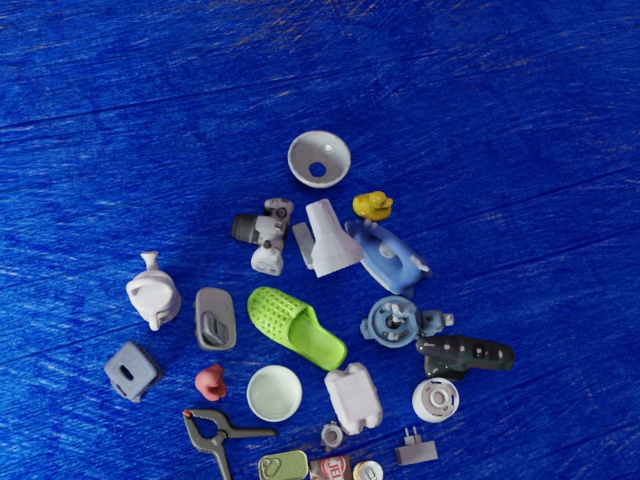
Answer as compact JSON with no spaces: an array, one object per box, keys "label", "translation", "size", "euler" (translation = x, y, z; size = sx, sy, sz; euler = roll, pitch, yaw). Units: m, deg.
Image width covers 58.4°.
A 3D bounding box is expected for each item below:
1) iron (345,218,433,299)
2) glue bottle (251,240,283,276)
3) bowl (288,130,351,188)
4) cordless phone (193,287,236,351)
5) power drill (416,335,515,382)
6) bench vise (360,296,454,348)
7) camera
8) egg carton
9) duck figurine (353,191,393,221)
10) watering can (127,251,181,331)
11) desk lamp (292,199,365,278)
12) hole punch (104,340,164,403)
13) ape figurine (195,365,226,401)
[{"label":"iron","translation":[0.164,0.019,1.414],"size":[0.258,0.141,0.119],"euler":[42,70,11]},{"label":"glue bottle","translation":[-0.124,0.036,1.359],"size":[0.078,0.173,0.037],"euler":[17,67,1]},{"label":"bowl","translation":[-0.004,-0.202,1.521],"size":[0.167,0.075,0.167],"euler":[2,68,-5]},{"label":"cordless phone","translation":[-0.241,0.168,1.287],"size":[0.094,0.185,0.147],"euler":[-9,69,-9]},{"label":"power drill","translation":[0.307,0.266,1.294],"size":[0.229,0.208,0.075],"euler":[5,68,-4]},{"label":"bench vise","translation":[0.207,0.170,1.316],"size":[0.207,0.220,0.121],"euler":[-19,71,-13]},{"label":"camera","translation":[-0.144,-0.041,1.427],"size":[0.137,0.101,0.143],"euler":[12,67,-1]},{"label":"egg carton","translation":[0.079,0.361,1.307],"size":[0.107,0.069,0.150],"euler":[-18,71,-13]},{"label":"duck figurine","translation":[0.140,-0.098,1.488],"size":[0.104,0.086,0.077],"euler":[12,67,-1]},{"label":"watering can","translation":[-0.379,0.111,1.290],"size":[0.101,0.194,0.172],"euler":[-27,73,-15]},{"label":"desk lamp","translation":[0.013,0.005,1.364],"size":[0.118,0.213,0.203],"euler":[-21,72,-13]},{"label":"hole punch","translation":[-0.415,0.293,1.269],"size":[0.101,0.091,0.108],"euler":[-42,78,-19]},{"label":"ape figurine","translation":[-0.242,0.314,1.278],"size":[0.076,0.092,0.078],"euler":[21,68,3]}]
